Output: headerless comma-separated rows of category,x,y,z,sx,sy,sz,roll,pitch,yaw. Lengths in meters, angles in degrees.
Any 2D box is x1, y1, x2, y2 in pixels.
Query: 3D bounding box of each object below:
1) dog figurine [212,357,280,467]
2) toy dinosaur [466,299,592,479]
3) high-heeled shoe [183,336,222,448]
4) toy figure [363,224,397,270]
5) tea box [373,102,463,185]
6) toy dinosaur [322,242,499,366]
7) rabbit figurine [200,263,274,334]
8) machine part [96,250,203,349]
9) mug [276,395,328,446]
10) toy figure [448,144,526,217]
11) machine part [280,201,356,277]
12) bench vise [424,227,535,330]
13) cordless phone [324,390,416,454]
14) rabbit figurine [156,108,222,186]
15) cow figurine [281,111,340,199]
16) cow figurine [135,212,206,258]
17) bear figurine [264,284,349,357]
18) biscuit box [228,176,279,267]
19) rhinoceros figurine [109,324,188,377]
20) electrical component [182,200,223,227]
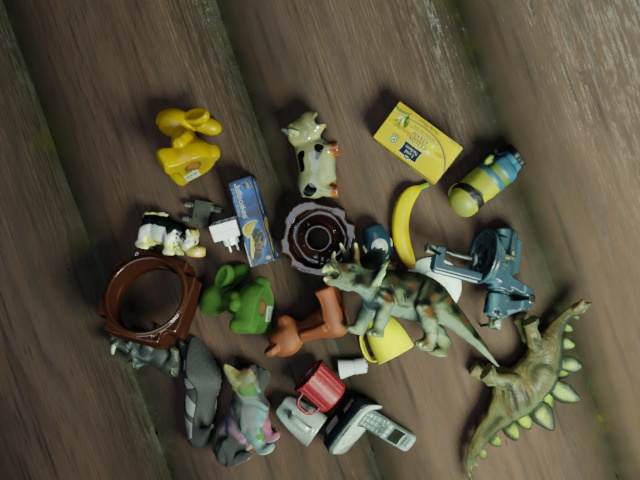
dog figurine,-0.187,0.387,1.241,0.192,0.108,0.219,-24,85,12
toy dinosaur,0.427,0.318,1.148,0.198,0.105,0.471,37,102,1
high-heeled shoe,-0.297,0.366,1.290,0.145,0.086,0.249,-42,54,49
toy figure,0.136,0.042,1.197,0.064,0.058,0.154,-15,93,27
tea box,0.210,-0.208,1.165,0.170,0.068,0.098,36,97,4
toy dinosaur,0.187,0.126,1.115,0.405,0.131,0.192,15,80,-6
rabbit figurine,-0.203,0.133,1.225,0.170,0.121,0.159,4,90,23
machine part,-0.387,0.135,1.226,0.202,0.087,0.201,14,69,6
mug,-0.050,0.406,1.222,0.107,0.109,0.081,34,90,14
toy figure,0.350,-0.125,1.139,0.180,0.089,0.082,-39,80,11
machine part,-0.002,-0.004,1.215,0.179,0.056,0.179,1,94,8
bench vise,0.328,0.068,1.128,0.241,0.129,0.223,15,88,-10
cordless phone,0.114,0.444,1.217,0.184,0.089,0.146,35,97,-11
rabbit figurine,-0.310,-0.237,1.222,0.162,0.121,0.173,-33,69,6
cow figurine,-0.020,-0.189,1.196,0.127,0.085,0.194,-1,94,2
cow figurine,-0.343,-0.011,1.261,0.167,0.068,0.098,11,89,6
bear figurine,-0.038,0.181,1.203,0.196,0.120,0.132,-17,87,14
biscuit box,-0.152,-0.044,1.231,0.059,0.063,0.202,-16,91,8
rhinoceros figurine,-0.410,0.261,1.285,0.190,0.073,0.112,23,103,6
electrical component,-0.278,-0.062,1.268,0.094,0.021,0.063,9,95,7
